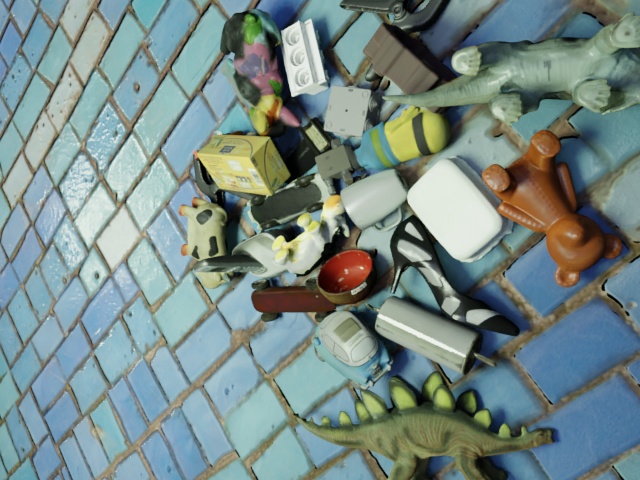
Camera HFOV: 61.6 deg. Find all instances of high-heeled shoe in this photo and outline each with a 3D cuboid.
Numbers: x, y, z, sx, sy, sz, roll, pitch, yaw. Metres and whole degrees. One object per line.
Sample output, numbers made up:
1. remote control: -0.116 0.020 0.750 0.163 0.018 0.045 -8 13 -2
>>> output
1. high-heeled shoe: 0.225 0.056 0.892 0.249 0.086 0.145 20 89 23

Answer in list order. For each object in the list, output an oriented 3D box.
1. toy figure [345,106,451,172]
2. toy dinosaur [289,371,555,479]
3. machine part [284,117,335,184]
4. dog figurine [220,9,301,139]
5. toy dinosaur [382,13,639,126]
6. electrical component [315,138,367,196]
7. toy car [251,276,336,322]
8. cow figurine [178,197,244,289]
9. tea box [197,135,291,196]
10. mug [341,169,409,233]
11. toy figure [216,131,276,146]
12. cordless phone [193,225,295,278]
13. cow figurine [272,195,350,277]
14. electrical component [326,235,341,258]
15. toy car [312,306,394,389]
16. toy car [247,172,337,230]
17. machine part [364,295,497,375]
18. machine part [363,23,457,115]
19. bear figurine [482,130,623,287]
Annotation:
1. toy figure: 0.136 -0.168 0.926 0.180 0.082 0.089 -26 98 25
2. toy dinosaur: 0.155 0.338 0.936 0.472 0.105 0.198 -14 78 24
3. machine part: -0.032 -0.170 1.061 0.084 0.039 0.139 49 115 12
4. dog figurine: -0.108 -0.300 1.018 0.191 0.108 0.219 107 144 -53
5. toy dinosaur: 0.307 -0.223 0.733 0.405 0.192 0.131 7 104 26
6. electrical component: 0.037 -0.136 0.997 0.078 0.045 0.102 -29 64 11
7. toy car: -0.054 0.119 1.083 0.202 0.053 0.089 -7 104 32
8. cow figurine: -0.231 0.015 1.153 0.127 0.085 0.194 13 114 22
9. tea box: -0.151 -0.149 1.058 0.170 0.068 0.098 14 144 41
10. mug: 0.108 -0.068 0.950 0.107 0.081 0.109 -31 108 22
11. toy figure: -0.160 -0.196 1.131 0.155 0.057 0.064 19 98 35
12. cordless phone: -0.143 0.029 1.049 0.147 0.184 0.088 -24 75 44
13. cow figurine: -0.001 -0.003 0.996 0.167 0.098 0.068 -41 35 6
14. electrical component: -0.001 0.009 1.060 0.063 0.021 0.094 46 115 22
15. toy car: 0.051 0.182 0.960 0.109 0.102 0.162 -37 49 -14
16. toy car: -0.060 -0.076 1.066 0.202 0.056 0.073 -19 98 30
17. machine part: 0.184 0.159 0.917 0.244 0.079 0.079 21 104 30
18. machine part: 0.152 -0.270 0.853 0.179 0.179 0.056 51 121 20
19. bear figurine: 0.337 -0.038 0.775 0.120 0.132 0.196 -34 68 13
